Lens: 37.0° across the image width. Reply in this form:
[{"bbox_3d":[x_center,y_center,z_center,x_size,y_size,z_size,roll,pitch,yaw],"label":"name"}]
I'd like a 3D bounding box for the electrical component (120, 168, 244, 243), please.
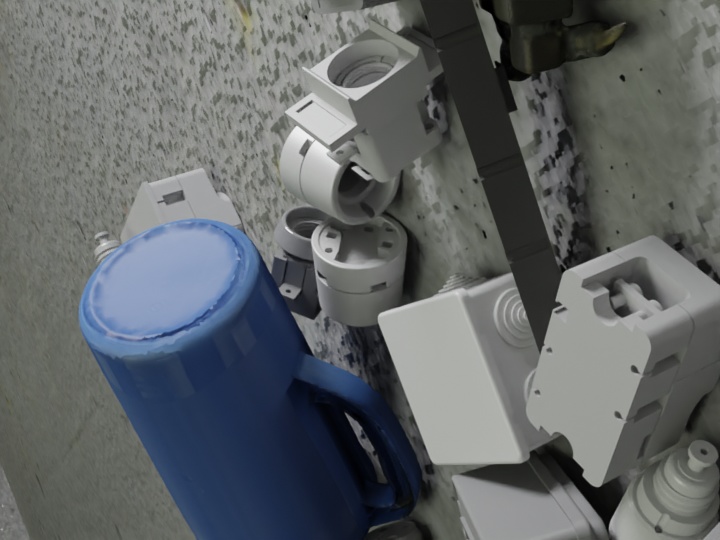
[{"bbox_3d":[-0.118,0.026,0.851,0.186,0.060,0.105,64,152,11],"label":"electrical component"}]

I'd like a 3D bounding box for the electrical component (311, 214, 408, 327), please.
[{"bbox_3d":[0.000,0.000,0.632,0.055,0.055,0.047,43,146,40],"label":"electrical component"}]

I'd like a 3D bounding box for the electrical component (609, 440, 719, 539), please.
[{"bbox_3d":[0.137,0.102,0.470,0.040,0.040,0.078,49,146,33],"label":"electrical component"}]

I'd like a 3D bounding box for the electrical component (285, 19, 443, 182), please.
[{"bbox_3d":[0.009,-0.083,0.545,0.042,0.081,0.063,42,164,41],"label":"electrical component"}]

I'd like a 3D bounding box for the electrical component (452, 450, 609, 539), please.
[{"bbox_3d":[0.091,0.159,0.532,0.108,0.056,0.108,-117,12,-80],"label":"electrical component"}]

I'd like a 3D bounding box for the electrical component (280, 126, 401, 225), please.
[{"bbox_3d":[-0.010,-0.057,0.613,0.047,0.055,0.055,34,136,43],"label":"electrical component"}]

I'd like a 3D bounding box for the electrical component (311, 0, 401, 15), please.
[{"bbox_3d":[-0.004,-0.173,0.520,0.050,0.056,0.089,15,121,57],"label":"electrical component"}]

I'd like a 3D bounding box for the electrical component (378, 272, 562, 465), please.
[{"bbox_3d":[0.063,0.051,0.558,0.100,0.048,0.099,-22,89,62],"label":"electrical component"}]

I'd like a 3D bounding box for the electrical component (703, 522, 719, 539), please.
[{"bbox_3d":[0.154,0.141,0.405,0.048,0.100,0.099,11,118,44],"label":"electrical component"}]

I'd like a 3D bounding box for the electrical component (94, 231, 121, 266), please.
[{"bbox_3d":[-0.191,0.005,0.857,0.078,0.040,0.040,63,151,13],"label":"electrical component"}]

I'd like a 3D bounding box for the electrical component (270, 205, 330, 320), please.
[{"bbox_3d":[-0.033,-0.007,0.687,0.048,0.066,0.055,21,126,11],"label":"electrical component"}]

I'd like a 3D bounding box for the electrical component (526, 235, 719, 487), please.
[{"bbox_3d":[0.114,0.037,0.451,0.050,0.056,0.089,46,144,37],"label":"electrical component"}]

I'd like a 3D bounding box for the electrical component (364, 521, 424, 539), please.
[{"bbox_3d":[0.027,0.204,0.728,0.045,0.045,0.055,-11,98,62],"label":"electrical component"}]
